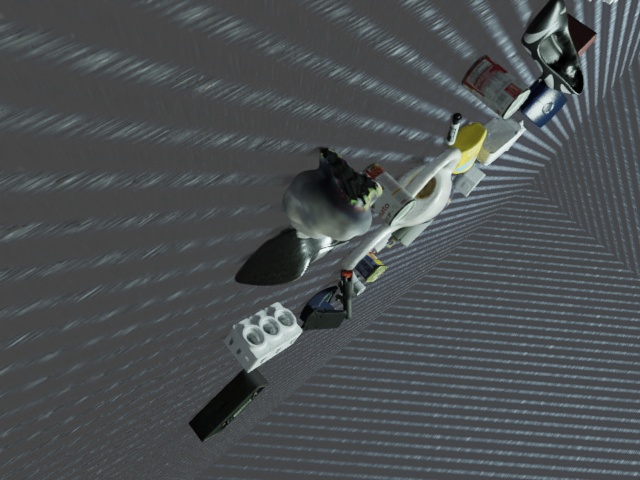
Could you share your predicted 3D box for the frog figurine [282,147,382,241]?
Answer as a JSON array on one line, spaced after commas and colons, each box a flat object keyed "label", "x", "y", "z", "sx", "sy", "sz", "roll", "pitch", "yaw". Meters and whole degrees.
[{"label": "frog figurine", "x": 0.002, "y": -0.038, "z": 0.763, "sx": 0.137, "sy": 0.125, "sz": 0.156, "roll": 15, "pitch": 137, "yaw": -32}]

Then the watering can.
[{"label": "watering can", "x": 0.192, "y": -0.069, "z": 1.155, "sx": 0.344, "sy": 0.105, "sz": 0.224, "roll": -48, "pitch": 164, "yaw": 14}]
